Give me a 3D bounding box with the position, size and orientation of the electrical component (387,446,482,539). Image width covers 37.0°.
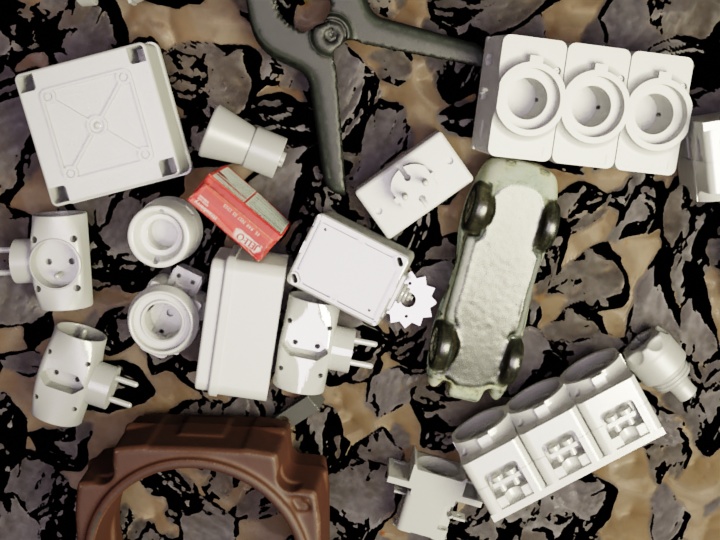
[{"bbox_3d":[0.059,0.190,0.907,0.081,0.042,0.063,16,101,-1],"label":"electrical component"}]

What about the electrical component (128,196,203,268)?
[{"bbox_3d":[-0.159,-0.030,0.871,0.055,0.047,0.055,0,100,1],"label":"electrical component"}]

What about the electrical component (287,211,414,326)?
[{"bbox_3d":[0.000,0.000,0.861,0.096,0.061,0.061,27,99,5],"label":"electrical component"}]

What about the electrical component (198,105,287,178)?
[{"bbox_3d":[-0.091,-0.100,0.861,0.065,0.044,0.044,21,100,-7],"label":"electrical component"}]

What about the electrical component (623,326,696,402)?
[{"bbox_3d":[0.250,0.080,0.882,0.043,0.043,0.062,-42,97,8],"label":"electrical component"}]

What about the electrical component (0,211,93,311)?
[{"bbox_3d":[-0.261,-0.008,0.879,0.079,0.044,0.077,-1,100,2],"label":"electrical component"}]

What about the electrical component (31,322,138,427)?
[{"bbox_3d":[-0.225,0.092,0.896,0.079,0.043,0.077,19,100,-2],"label":"electrical component"}]

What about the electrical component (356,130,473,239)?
[{"bbox_3d":[0.043,-0.066,0.846,0.083,0.075,0.047,-35,97,7],"label":"electrical component"}]

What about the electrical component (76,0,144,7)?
[{"bbox_3d":[-0.201,-0.239,0.832,0.057,0.058,0.078,-23,99,2],"label":"electrical component"}]

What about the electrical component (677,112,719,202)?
[{"bbox_3d":[0.329,-0.095,0.827,0.150,0.089,0.061,-8,99,3],"label":"electrical component"}]

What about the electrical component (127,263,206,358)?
[{"bbox_3d":[-0.157,0.037,0.878,0.058,0.057,0.078,26,99,-3],"label":"electrical component"}]

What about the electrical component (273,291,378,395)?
[{"bbox_3d":[-0.026,0.063,0.886,0.079,0.043,0.077,11,100,-1],"label":"electrical component"}]

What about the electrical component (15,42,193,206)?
[{"bbox_3d":[-0.201,-0.115,0.853,0.109,0.056,0.108,-14,99,4],"label":"electrical component"}]

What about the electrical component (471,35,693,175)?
[{"bbox_3d":[0.171,-0.127,0.827,0.150,0.061,0.089,5,100,-9],"label":"electrical component"}]

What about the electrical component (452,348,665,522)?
[{"bbox_3d":[0.155,0.127,0.869,0.150,0.089,0.061,-29,98,6],"label":"electrical component"}]

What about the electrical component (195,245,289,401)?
[{"bbox_3d":[-0.095,0.041,0.867,0.057,0.078,0.113,9,100,-3],"label":"electrical component"}]
